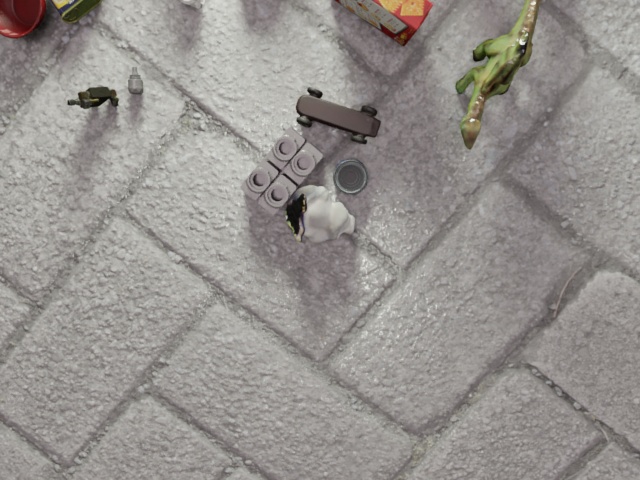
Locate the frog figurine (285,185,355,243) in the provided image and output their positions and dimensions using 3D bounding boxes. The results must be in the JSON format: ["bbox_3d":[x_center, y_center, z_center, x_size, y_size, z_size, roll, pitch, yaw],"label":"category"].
[{"bbox_3d":[0.004,-0.062,1.232,0.160,0.122,0.137,-3,92,-34],"label":"frog figurine"}]

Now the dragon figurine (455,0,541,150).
[{"bbox_3d":[0.398,-0.382,1.073,0.122,0.247,0.404,25,112,-2],"label":"dragon figurine"}]
